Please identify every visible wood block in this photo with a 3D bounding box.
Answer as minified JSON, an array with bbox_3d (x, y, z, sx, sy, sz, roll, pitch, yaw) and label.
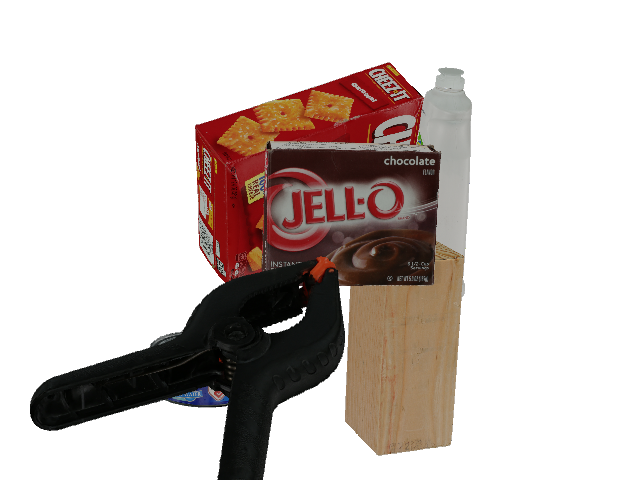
[{"bbox_3d":[0.086,0.107,1.116,0.090,0.206,0.091,-4,16,-21],"label":"wood block"}]

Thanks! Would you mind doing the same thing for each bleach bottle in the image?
[{"bbox_3d":[0.134,-0.065,1.192,0.068,0.251,0.102,-1,24,-12],"label":"bleach bottle"}]

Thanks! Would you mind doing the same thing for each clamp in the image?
[{"bbox_3d":[-0.036,0.065,0.505,0.120,0.039,0.171,33,48,29],"label":"clamp"}]

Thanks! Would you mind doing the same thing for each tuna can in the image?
[{"bbox_3d":[-0.093,0.101,0.844,0.086,0.034,0.086,4,14,-1],"label":"tuna can"}]

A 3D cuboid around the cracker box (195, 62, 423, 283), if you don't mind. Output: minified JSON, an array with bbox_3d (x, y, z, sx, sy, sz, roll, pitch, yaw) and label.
[{"bbox_3d":[-0.011,-0.062,1.034,0.213,0.164,0.072,-20,51,-22],"label":"cracker box"}]

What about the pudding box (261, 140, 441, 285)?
[{"bbox_3d":[0.019,-0.018,0.695,0.113,0.090,0.039,0,17,-6],"label":"pudding box"}]
